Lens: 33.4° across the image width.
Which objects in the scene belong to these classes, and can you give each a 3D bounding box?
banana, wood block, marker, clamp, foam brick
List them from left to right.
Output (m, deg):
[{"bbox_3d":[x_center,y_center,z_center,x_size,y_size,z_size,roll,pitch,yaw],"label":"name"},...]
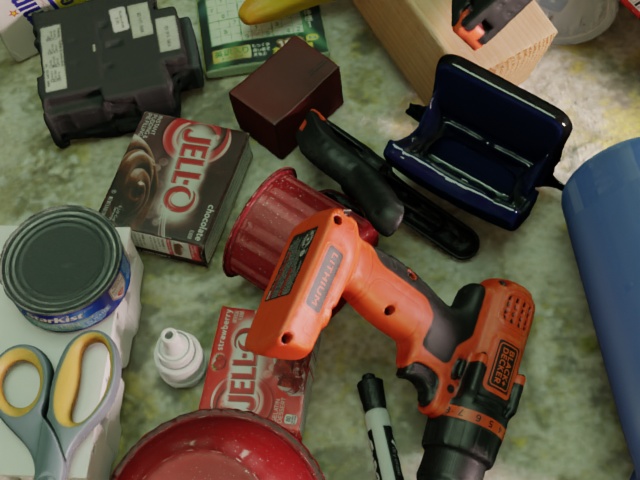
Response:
[{"bbox_3d":[-0.026,-0.115,0.863,0.053,0.051,0.078,39,71,23],"label":"foam brick"},{"bbox_3d":[0.028,-0.216,0.913,0.197,0.037,0.069,-2,53,-5],"label":"banana"},{"bbox_3d":[0.033,-0.045,0.790,0.172,0.120,0.039,39,99,28],"label":"clamp"},{"bbox_3d":[0.044,0.147,0.724,0.020,0.020,0.121,-11,60,-1],"label":"marker"},{"bbox_3d":[0.083,-0.207,0.851,0.090,0.090,0.206,-31,78,-14],"label":"wood block"},{"bbox_3d":[0.147,-0.236,0.776,0.210,0.036,0.165,-58,35,-1],"label":"clamp"}]

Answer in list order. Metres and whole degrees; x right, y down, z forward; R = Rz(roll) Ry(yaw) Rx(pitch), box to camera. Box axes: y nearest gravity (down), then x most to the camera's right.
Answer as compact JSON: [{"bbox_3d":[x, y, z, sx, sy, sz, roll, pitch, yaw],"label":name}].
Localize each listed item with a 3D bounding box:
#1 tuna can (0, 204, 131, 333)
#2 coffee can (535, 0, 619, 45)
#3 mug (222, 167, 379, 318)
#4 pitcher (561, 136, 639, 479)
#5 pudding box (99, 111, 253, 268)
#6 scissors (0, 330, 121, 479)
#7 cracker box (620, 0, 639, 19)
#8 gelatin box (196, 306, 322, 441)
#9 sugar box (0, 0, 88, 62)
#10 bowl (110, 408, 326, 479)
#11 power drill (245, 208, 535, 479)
[{"bbox_3d":[-0.175,0.020,0.738,0.086,0.034,0.086,-3,60,4],"label":"tuna can"},{"bbox_3d":[0.206,-0.249,0.887,0.103,0.103,0.140,12,62,12],"label":"coffee can"},{"bbox_3d":[-0.005,0.001,0.780,0.081,0.093,0.117,31,40,15],"label":"mug"},{"bbox_3d":[0.250,0.047,0.696,0.149,0.145,0.243,-8,57,-4],"label":"pitcher"},{"bbox_3d":[-0.112,-0.041,0.836,0.090,0.039,0.113,12,62,12],"label":"pudding box"},{"bbox_3d":[-0.187,0.146,0.678,0.096,0.016,0.201,10,62,13],"label":"scissors"},{"bbox_3d":[0.309,-0.218,0.821,0.213,0.072,0.164,40,62,-8],"label":"cracker box"},{"bbox_3d":[-0.042,0.095,0.756,0.073,0.030,0.089,6,61,9],"label":"gelatin box"},{"bbox_3d":[-0.205,-0.231,0.923,0.176,0.093,0.048,-31,62,-11],"label":"sugar box"},{"bbox_3d":[-0.072,0.183,0.678,0.162,0.055,0.162,-2,71,6],"label":"bowl"},{"bbox_3d":[0.047,0.079,0.693,0.187,0.057,0.184,31,64,-22],"label":"power drill"}]
